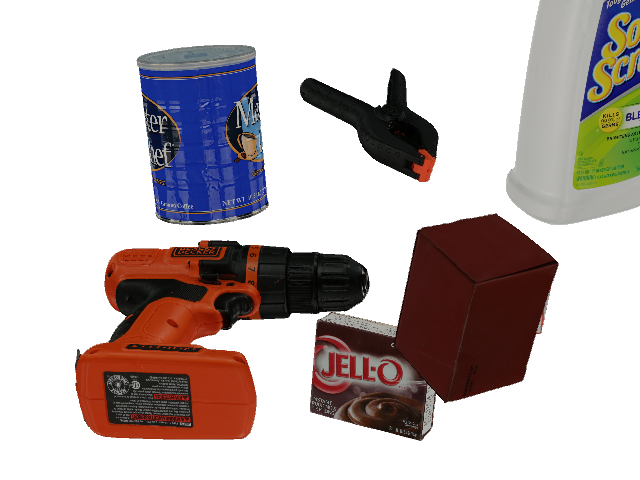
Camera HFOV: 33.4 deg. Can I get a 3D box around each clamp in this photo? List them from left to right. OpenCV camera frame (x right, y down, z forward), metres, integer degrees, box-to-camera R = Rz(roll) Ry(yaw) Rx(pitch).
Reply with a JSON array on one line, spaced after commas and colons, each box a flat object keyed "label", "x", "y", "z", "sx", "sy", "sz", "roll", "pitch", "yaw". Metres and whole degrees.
[{"label": "clamp", "x": 0.054, "y": -0.119, "z": 1.059, "sx": 0.120, "sy": 0.039, "sz": 0.171, "roll": -9, "pitch": 41, "yaw": -16}]

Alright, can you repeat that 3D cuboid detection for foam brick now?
[{"label": "foam brick", "x": 0.077, "y": 0.034, "z": 0.543, "sx": 0.052, "sy": 0.078, "sz": 0.051, "roll": -11, "pitch": 38, "yaw": -28}]

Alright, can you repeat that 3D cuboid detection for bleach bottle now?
[{"label": "bleach bottle", "x": 0.171, "y": -0.138, "z": 0.648, "sx": 0.102, "sy": 0.251, "sz": 0.068, "roll": -13, "pitch": 31, "yaw": -18}]

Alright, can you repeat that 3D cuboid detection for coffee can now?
[{"label": "coffee can", "x": -0.102, "y": -0.095, "z": 0.938, "sx": 0.103, "sy": 0.140, "sz": 0.103, "roll": -4, "pitch": 17, "yaw": 1}]

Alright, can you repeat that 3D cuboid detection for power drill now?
[{"label": "power drill", "x": -0.064, "y": 0.056, "z": 0.682, "sx": 0.184, "sy": 0.057, "sz": 0.187, "roll": -1, "pitch": 21, "yaw": 7}]

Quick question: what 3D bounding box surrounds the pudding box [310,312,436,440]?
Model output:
[{"label": "pudding box", "x": 0.049, "y": 0.120, "z": 0.958, "sx": 0.114, "sy": 0.090, "sz": 0.039, "roll": 10, "pitch": 17, "yaw": 21}]

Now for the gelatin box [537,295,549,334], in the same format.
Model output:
[{"label": "gelatin box", "x": 0.123, "y": 0.037, "z": 0.788, "sx": 0.089, "sy": 0.030, "sz": 0.073, "roll": 6, "pitch": 20, "yaw": 15}]
